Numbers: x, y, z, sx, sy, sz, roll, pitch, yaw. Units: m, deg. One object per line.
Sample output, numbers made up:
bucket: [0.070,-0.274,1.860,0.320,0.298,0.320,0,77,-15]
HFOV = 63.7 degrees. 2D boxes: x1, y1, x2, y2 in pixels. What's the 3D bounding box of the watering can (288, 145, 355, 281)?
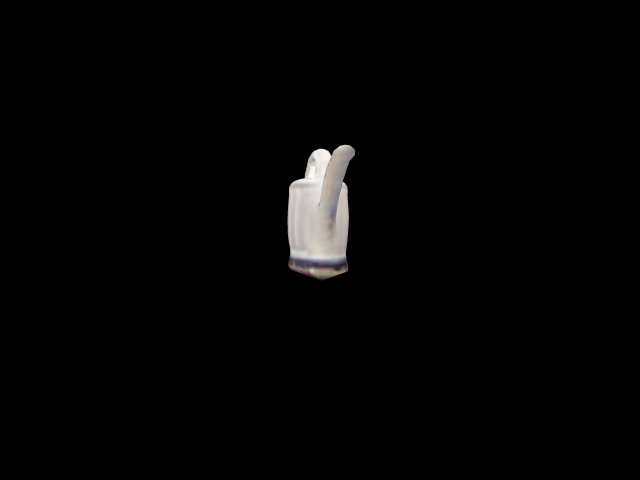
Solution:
watering can: [0.003,-0.043,0.850,0.104,0.224,0.348,0,2,-9]
